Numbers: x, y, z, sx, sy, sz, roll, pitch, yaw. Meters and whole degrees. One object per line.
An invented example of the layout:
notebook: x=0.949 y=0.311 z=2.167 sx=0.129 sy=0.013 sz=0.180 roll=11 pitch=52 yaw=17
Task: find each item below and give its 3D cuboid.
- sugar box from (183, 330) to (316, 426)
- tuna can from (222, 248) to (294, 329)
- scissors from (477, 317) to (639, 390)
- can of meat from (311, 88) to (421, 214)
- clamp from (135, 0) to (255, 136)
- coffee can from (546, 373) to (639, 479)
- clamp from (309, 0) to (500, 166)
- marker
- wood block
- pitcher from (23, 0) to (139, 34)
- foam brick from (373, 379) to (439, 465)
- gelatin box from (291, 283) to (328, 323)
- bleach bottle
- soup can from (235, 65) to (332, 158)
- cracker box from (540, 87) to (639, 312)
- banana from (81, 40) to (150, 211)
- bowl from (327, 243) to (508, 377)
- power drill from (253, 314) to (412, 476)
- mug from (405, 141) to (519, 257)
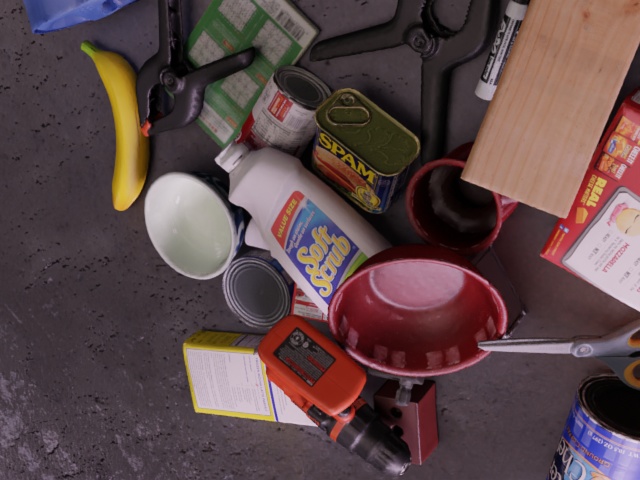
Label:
sugar box: x=-0.068 y=0.156 z=1.216 sx=0.176 sy=0.048 sz=0.093 roll=1 pitch=112 yaw=25
tuna can: x=-0.063 y=0.053 z=1.173 sx=0.086 sy=0.033 sz=0.086 roll=12 pitch=117 yaw=25
scissors: x=0.247 y=0.110 z=0.976 sx=0.202 sy=0.016 sz=0.096 roll=-11 pitch=124 yaw=3
can of meat: x=0.040 y=-0.082 z=1.020 sx=0.102 sy=0.057 sz=0.084 roll=39 pitch=156 yaw=14
clamp: x=-0.150 y=-0.180 z=1.098 sx=0.120 sy=0.039 sz=0.172 roll=52 pitch=127 yaw=6
coffee can: x=0.274 y=0.212 z=1.008 sx=0.103 sy=0.102 sz=0.140 roll=22 pitch=120 yaw=20
clamp: x=0.088 y=-0.188 z=0.977 sx=0.164 sy=0.036 sz=0.210 roll=38 pitch=128 yaw=8
marker: x=0.166 y=-0.182 z=0.946 sx=0.020 sy=0.020 sz=0.121 roll=27 pitch=122 yaw=17
wood block: x=0.195 y=-0.131 z=0.860 sx=0.090 sy=0.090 sz=0.206 roll=22 pitch=100 yaw=10
pitcher: x=-0.272 y=-0.337 z=1.072 sx=0.149 sy=0.144 sz=0.243 roll=-18 pitch=98 yaw=22
foam brick: x=0.092 y=0.191 z=1.135 sx=0.053 sy=0.051 sz=0.078 roll=5 pitch=114 yaw=28
gelatin box: x=0.011 y=0.044 z=1.120 sx=0.073 sy=0.030 sz=0.089 roll=11 pitch=118 yaw=6
bleach bottle: x=-0.007 y=0.001 z=1.047 sx=0.250 sy=0.068 sz=0.103 roll=43 pitch=110 yaw=-10
soup can: x=-0.038 y=-0.114 z=1.063 sx=0.068 sy=0.068 sz=0.102 roll=40 pitch=125 yaw=8
cracker box: x=0.321 y=-0.008 z=0.903 sx=0.214 sy=0.072 sz=0.164 roll=30 pitch=124 yaw=14
banana: x=-0.217 y=-0.124 z=1.184 sx=0.070 sy=0.037 sz=0.198 roll=14 pitch=118 yaw=45
bowl: x=0.088 y=0.054 z=0.972 sx=0.162 sy=0.055 sz=0.162 roll=3 pitch=135 yaw=3
power drill: x=0.012 y=0.155 z=1.048 sx=0.184 sy=0.057 sz=0.187 roll=36 pitch=165 yaw=18
mug: x=0.147 y=-0.044 z=0.979 sx=0.117 sy=0.081 sz=0.093 roll=-10 pitch=106 yaw=33
